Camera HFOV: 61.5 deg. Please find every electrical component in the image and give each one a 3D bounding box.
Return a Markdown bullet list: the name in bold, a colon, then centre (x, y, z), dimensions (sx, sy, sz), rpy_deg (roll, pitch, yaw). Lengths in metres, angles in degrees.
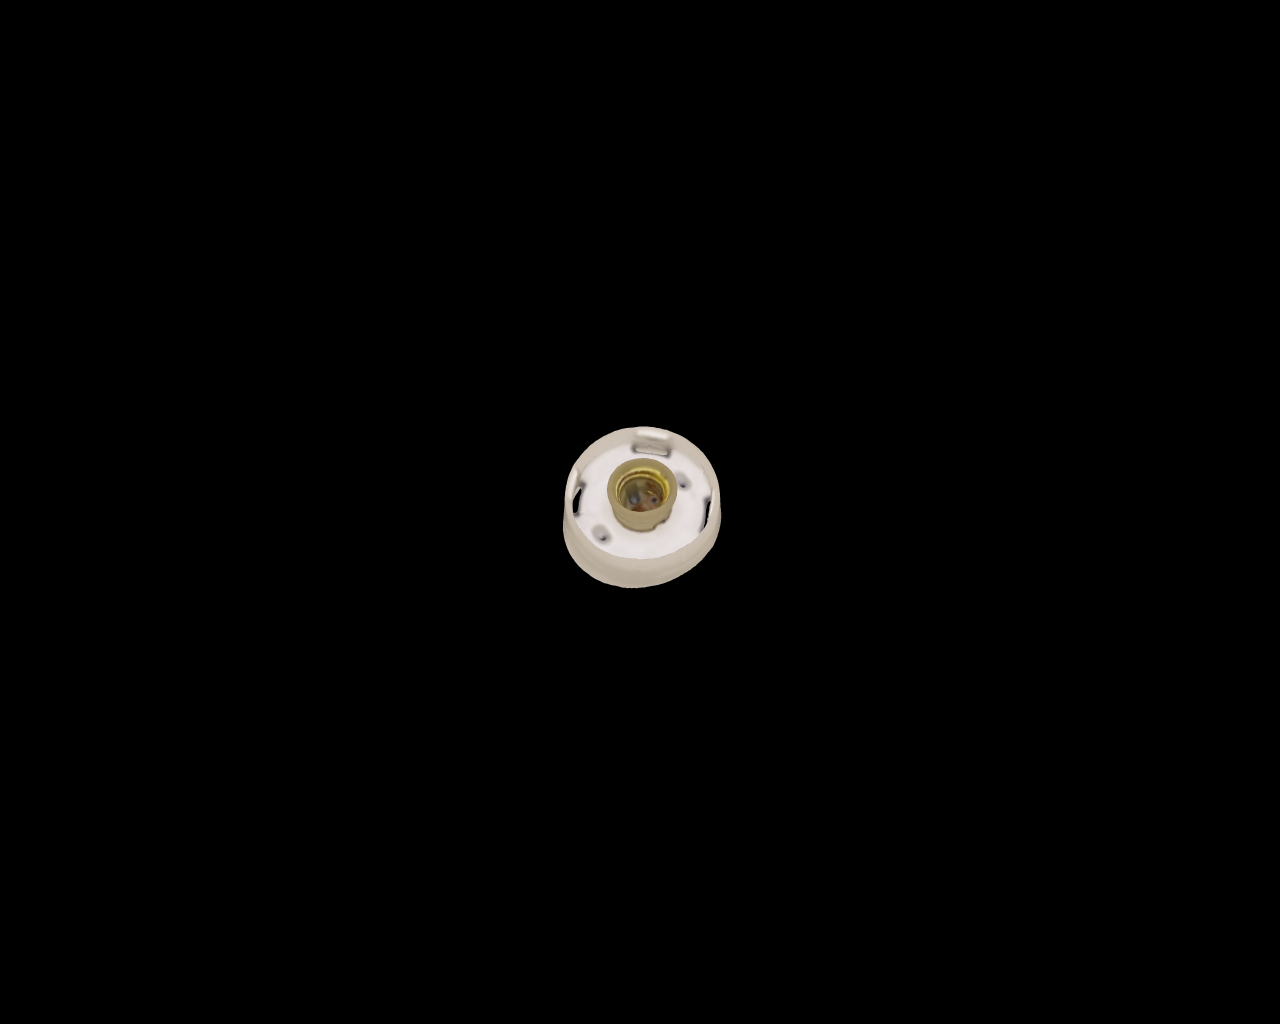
- **electrical component**: centre (0.001, -0.003, 0.650), dimensions (0.099, 0.099, 0.064), rpy_deg (0, -25, 0)
